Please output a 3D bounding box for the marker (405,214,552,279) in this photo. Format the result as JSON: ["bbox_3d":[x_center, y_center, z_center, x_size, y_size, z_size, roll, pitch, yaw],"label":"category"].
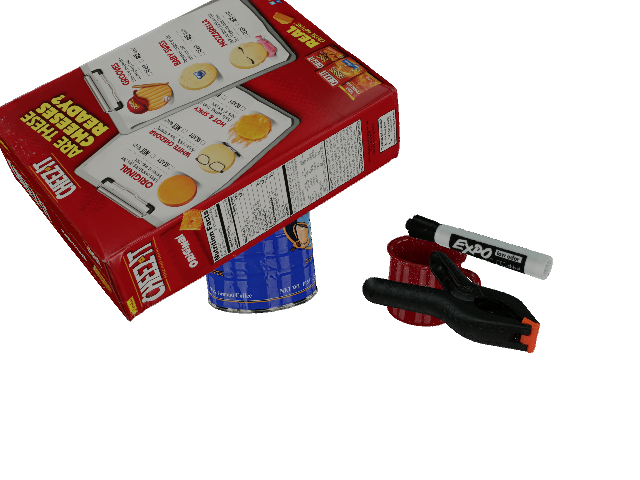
[{"bbox_3d":[0.120,0.004,0.826,0.121,0.020,0.020,19,10,30],"label":"marker"}]

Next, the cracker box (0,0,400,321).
[{"bbox_3d":[-0.080,-0.067,0.696,0.213,0.072,0.164,-32,53,-18],"label":"cracker box"}]

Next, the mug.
[{"bbox_3d":[0.132,0.051,1.247,0.117,0.081,0.093,13,25,22],"label":"mug"}]

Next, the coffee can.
[{"bbox_3d":[-0.059,-0.017,0.970,0.103,0.140,0.103,-5,15,1],"label":"coffee can"}]

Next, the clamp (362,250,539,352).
[{"bbox_3d":[0.140,0.056,1.029,0.172,0.039,0.120,23,36,28],"label":"clamp"}]
